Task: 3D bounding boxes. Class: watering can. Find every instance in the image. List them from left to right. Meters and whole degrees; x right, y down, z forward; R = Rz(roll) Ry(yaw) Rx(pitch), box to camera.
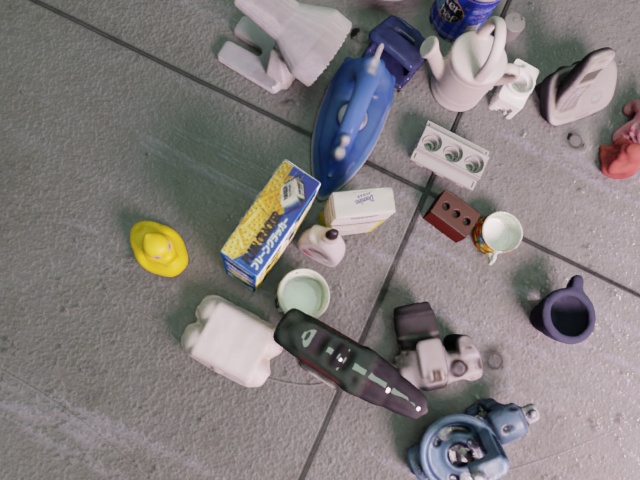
[{"bbox_3d":[0.257,-0.302,0.974,0.173,0.194,0.101,-12,81,-9],"label":"watering can"}]

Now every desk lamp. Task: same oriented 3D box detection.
[{"bbox_3d":[-0.063,-0.323,0.925,0.203,0.213,0.118,29,77,-1],"label":"desk lamp"}]

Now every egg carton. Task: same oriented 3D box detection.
[{"bbox_3d":[-0.136,0.160,0.899,0.150,0.069,0.107,27,77,-2],"label":"egg carton"}]

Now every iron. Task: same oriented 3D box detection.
[{"bbox_3d":[0.052,-0.197,0.954,0.118,0.141,0.258,20,78,-3],"label":"iron"}]

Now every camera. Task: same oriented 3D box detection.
[{"bbox_3d":[0.180,0.167,0.924,0.143,0.100,0.137,-9,81,-9],"label":"camera"}]

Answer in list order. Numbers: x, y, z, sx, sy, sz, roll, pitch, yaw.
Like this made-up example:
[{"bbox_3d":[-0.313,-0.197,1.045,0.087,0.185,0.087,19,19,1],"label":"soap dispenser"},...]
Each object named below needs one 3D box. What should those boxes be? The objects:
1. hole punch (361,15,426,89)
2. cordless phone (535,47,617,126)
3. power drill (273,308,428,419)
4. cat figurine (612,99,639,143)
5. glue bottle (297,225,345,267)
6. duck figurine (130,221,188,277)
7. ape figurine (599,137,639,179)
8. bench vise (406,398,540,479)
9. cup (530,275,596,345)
[{"bbox_3d":[0.140,-0.346,1.019,0.108,0.091,0.101,39,77,1],"label":"hole punch"},{"bbox_3d":[0.479,-0.285,1.006,0.148,0.185,0.094,-23,83,-11],"label":"cordless phone"},{"bbox_3d":[0.036,0.183,0.847,0.229,0.208,0.076,31,77,-1],"label":"power drill"},{"bbox_3d":[0.602,-0.213,1.043,0.067,0.117,0.128,25,77,-2],"label":"cat figurine"},{"bbox_3d":[0.008,0.003,0.894,0.078,0.173,0.037,26,77,-2],"label":"glue bottle"},{"bbox_3d":[-0.258,0.009,0.902,0.104,0.086,0.077,44,77,2],"label":"duck figurine"},{"bbox_3d":[0.553,-0.150,1.038,0.078,0.092,0.076,-43,87,-13],"label":"ape figurine"},{"bbox_3d":[0.238,0.294,0.847,0.207,0.219,0.121,-43,87,-13],"label":"bench vise"},{"bbox_3d":[0.401,0.117,0.966,0.091,0.095,0.118,22,77,-3],"label":"cup"}]
